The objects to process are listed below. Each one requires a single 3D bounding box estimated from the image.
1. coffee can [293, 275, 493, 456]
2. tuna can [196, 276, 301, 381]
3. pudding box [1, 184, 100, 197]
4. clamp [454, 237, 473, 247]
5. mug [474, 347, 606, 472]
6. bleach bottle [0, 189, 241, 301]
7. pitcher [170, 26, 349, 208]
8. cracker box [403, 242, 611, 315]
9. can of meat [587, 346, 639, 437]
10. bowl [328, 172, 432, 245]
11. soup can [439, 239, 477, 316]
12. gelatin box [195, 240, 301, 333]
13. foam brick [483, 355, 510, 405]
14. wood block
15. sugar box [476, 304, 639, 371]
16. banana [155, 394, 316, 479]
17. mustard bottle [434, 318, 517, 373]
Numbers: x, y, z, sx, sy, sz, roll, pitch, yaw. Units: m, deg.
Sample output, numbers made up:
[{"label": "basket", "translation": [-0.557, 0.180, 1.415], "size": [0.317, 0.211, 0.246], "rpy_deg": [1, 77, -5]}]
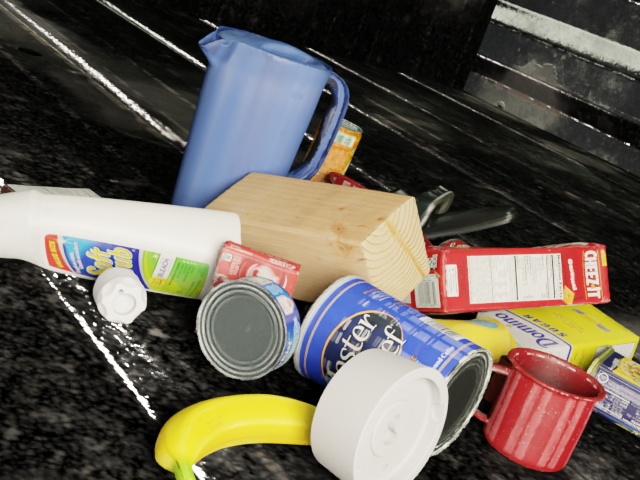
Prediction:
[{"label": "coffee can", "translation": [0.062, 0.106, 0.921], "size": [0.140, 0.103, 0.102], "rpy_deg": [29, 18, 29]}, {"label": "tuna can", "translation": [-0.060, 0.074, 0.909], "size": [0.086, 0.086, 0.033], "rpy_deg": [26, 15, 20]}, {"label": "pudding box", "translation": [-0.256, -0.022, 1.080], "size": [0.090, 0.039, 0.113], "rpy_deg": [31, 17, 35]}, {"label": "clamp", "translation": [0.259, 0.069, 1.390], "size": [0.164, 0.036, 0.210], "rpy_deg": [25, 17, -22]}, {"label": "mug", "translation": [0.187, 0.151, 0.963], "size": [0.117, 0.081, 0.093], "rpy_deg": [20, 16, -2]}, {"label": "bleach bottle", "translation": [-0.205, 0.002, 0.987], "size": [0.250, 0.103, 0.068], "rpy_deg": [8, 55, -18]}, {"label": "pitcher", "translation": [-0.077, -0.103, 1.190], "size": [0.149, 0.243, 0.144], "rpy_deg": [24, 16, 13]}, {"label": "cracker box", "translation": [0.179, 0.042, 1.165], "size": [0.213, 0.072, 0.164], "rpy_deg": [-2, -3, -26]}, {"label": "can of meat", "translation": [0.328, 0.164, 1.141], "size": [0.084, 0.057, 0.101], "rpy_deg": [29, 18, 22]}, {"label": "bowl", "translation": [0.060, -0.012, 1.279], "size": [0.162, 0.055, 0.162], "rpy_deg": [35, 13, -9]}, {"label": "soup can", "translation": [0.188, 0.050, 1.329], "size": [0.068, 0.068, 0.102], "rpy_deg": [8, 20, -37]}, {"label": "gelatin box", "translation": [-0.065, 0.053, 0.966], "size": [0.073, 0.089, 0.030], "rpy_deg": [19, 16, -3]}, {"label": "foam brick", "translation": [0.213, 0.149, 1.053], "size": [0.078, 0.053, 0.051], "rpy_deg": [10, 18, -34]}, {"label": "wood block", "translation": [-0.007, 0.001, 1.062], "size": [0.206, 0.091, 0.090], "rpy_deg": [11, 38, 38]}, {"label": "sugar box", "translation": [0.267, 0.113, 1.215], "size": [0.175, 0.048, 0.093], "rpy_deg": [0, 25, -35]}, {"label": "banana", "translation": [-0.058, 0.143, 0.782], "size": [0.070, 0.037, 0.197], "rpy_deg": [46, 27, 23]}, {"label": "mustard bottle", "translation": [0.136, 0.106, 1.076], "size": [0.191, 0.058, 0.096], "rpy_deg": [5, -8, -44]}]
